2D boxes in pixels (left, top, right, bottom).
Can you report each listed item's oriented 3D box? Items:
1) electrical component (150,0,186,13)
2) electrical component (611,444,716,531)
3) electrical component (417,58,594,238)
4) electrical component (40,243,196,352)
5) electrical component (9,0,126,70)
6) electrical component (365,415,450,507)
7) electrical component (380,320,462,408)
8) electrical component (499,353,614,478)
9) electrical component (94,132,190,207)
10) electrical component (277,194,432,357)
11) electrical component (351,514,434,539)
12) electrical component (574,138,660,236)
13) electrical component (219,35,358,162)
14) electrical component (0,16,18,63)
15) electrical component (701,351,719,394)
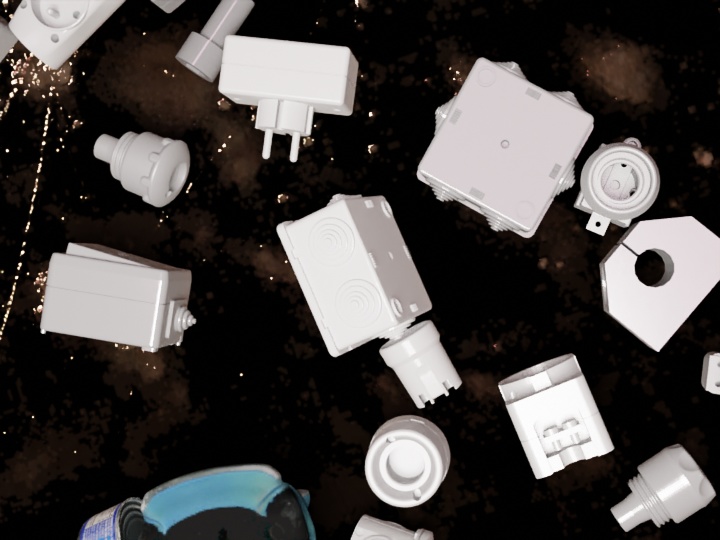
[{"bbox_3d":[-0.140,-0.217,0.712,0.047,0.077,0.065,-38,86,6],"label":"electrical component"},{"bbox_3d":[0.191,0.143,0.689,0.062,0.043,0.043,-36,86,7],"label":"electrical component"},{"bbox_3d":[0.094,-0.079,0.697,0.100,0.048,0.099,29,94,6],"label":"electrical component"},{"bbox_3d":[-0.155,0.018,0.722,0.096,0.062,0.061,9,91,7],"label":"electrical component"},{"bbox_3d":[-0.210,-0.192,0.738,0.077,0.044,0.079,-44,85,5],"label":"electrical component"},{"bbox_3d":[0.031,0.126,0.707,0.055,0.047,0.055,0,90,7],"label":"electrical component"},{"bbox_3d":[0.041,0.062,0.710,0.040,0.040,0.046,-30,93,6],"label":"electrical component"},{"bbox_3d":[0.121,0.088,0.674,0.050,0.089,0.055,-23,87,7],"label":"electrical component"},{"bbox_3d":[-0.150,-0.074,0.731,0.062,0.048,0.048,23,93,13],"label":"electrical component"},{"bbox_3d":[0.000,0.000,0.686,0.048,0.100,0.099,-24,87,19],"label":"electrical component"},{"bbox_3d":[0.015,0.201,0.693,0.051,0.080,0.080,17,92,12],"label":"electrical component"},{"bbox_3d":[0.164,-0.055,0.685,0.048,0.055,0.066,24,93,7],"label":"electrical component"},{"bbox_3d":[-0.049,-0.110,0.716,0.083,0.047,0.075,7,90,7],"label":"electrical component"},{"bbox_3d":[-0.295,-0.150,0.740,0.062,0.061,0.096,41,95,5],"label":"electrical component"},{"bbox_3d":[0.260,0.070,0.673,0.078,0.057,0.058,6,91,7],"label":"electrical component"}]
